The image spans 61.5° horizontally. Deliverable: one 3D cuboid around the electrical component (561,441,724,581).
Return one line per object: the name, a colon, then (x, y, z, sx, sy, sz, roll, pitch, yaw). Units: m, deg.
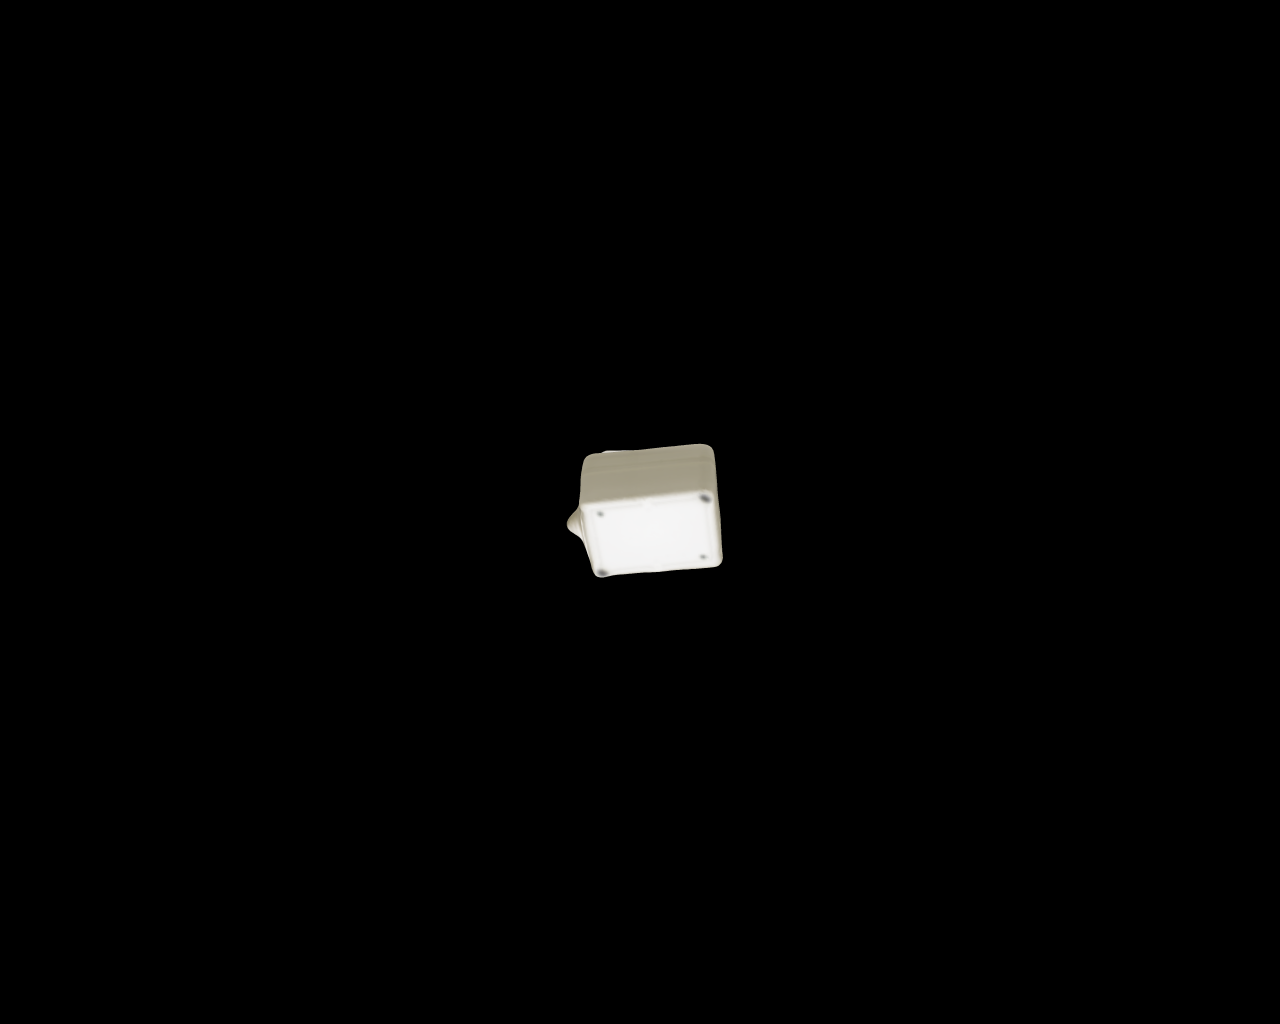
electrical component: (0.001, -0.003, 0.650, 0.096, 0.061, 0.061, -5, 37, 4)
